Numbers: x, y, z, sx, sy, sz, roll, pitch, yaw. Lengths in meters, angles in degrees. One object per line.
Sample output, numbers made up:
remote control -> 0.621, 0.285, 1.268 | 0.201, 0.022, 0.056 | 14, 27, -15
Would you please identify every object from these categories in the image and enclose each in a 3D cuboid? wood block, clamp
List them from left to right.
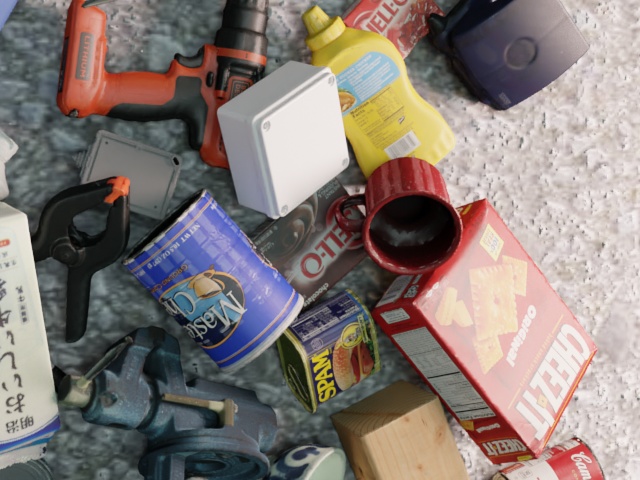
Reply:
clamp -> -0.233, 0.005, 0.949 | 0.120, 0.039, 0.172 | 26, 112, -20
wood block -> 0.099, 0.260, 1.078 | 0.090, 0.091, 0.206 | -25, 101, -15

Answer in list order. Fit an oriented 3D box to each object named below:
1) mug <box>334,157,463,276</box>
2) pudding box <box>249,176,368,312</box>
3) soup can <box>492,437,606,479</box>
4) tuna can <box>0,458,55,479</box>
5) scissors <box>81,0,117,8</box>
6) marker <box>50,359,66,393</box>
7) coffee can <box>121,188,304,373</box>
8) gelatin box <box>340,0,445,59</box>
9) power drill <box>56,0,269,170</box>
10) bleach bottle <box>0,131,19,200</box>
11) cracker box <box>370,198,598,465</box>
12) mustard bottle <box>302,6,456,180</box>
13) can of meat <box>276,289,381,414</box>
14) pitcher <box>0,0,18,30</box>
mug -> 0.072, -0.026, 1.015 | 0.117, 0.081, 0.093 | -3, 122, 1
pudding box -> -0.007, 0.001, 1.052 | 0.113, 0.039, 0.090 | -41, 105, -13
soup can -> 0.244, 0.261, 1.140 | 0.102, 0.069, 0.068 | -20, 100, -16
tuna can -> -0.285, 0.231, 0.975 | 0.086, 0.034, 0.086 | -1, 94, -19
scissors -> -0.131, -0.257, 0.974 | 0.201, 0.016, 0.096 | -12, 60, -22
marker -> -0.271, 0.097, 0.979 | 0.020, 0.020, 0.121 | -44, 105, -11
coffee can -> -0.098, 0.038, 0.985 | 0.102, 0.103, 0.140 | -44, 101, -11
gelatin box -> 0.070, -0.221, 1.068 | 0.073, 0.030, 0.089 | 45, 79, -16
power drill -> -0.141, -0.168, 0.985 | 0.187, 0.057, 0.184 | 8, 91, -19
bleach bottle -> -0.349, 0.010, 0.926 | 0.102, 0.068, 0.250 | 43, 77, -19
cracker box -> 0.171, 0.092, 1.073 | 0.213, 0.072, 0.164 | 50, 54, -14
mustard bottle -> 0.044, -0.145, 1.038 | 0.096, 0.058, 0.191 | -34, 110, 9
can of meat -> 0.009, 0.107, 1.040 | 0.083, 0.057, 0.102 | -28, 135, -19
pitcher -> -0.333, -0.203, 0.883 | 0.149, 0.145, 0.243 | 26, 88, 15
